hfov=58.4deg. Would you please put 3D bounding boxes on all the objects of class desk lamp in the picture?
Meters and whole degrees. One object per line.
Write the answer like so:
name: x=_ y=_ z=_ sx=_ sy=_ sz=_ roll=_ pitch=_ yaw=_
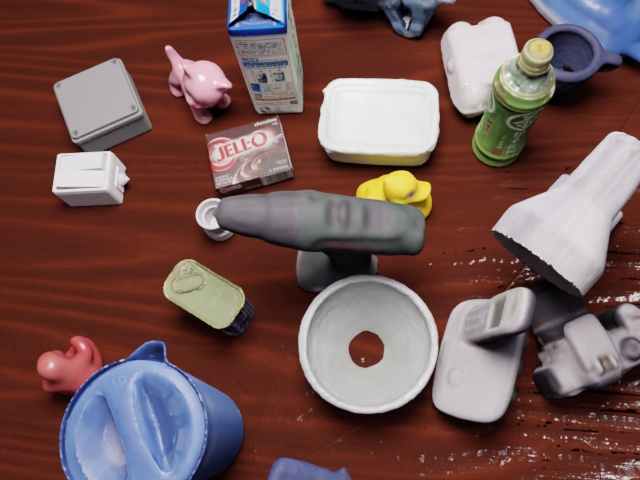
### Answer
desk lamp: x=0.292 y=-0.024 z=0.672 sx=0.117 sy=0.214 sz=0.203 roll=39 pitch=78 yaw=15

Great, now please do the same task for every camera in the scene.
camera: x=0.314 y=0.104 z=0.686 sx=0.143 sy=0.101 sz=0.136 roll=-23 pitch=71 yaw=-4

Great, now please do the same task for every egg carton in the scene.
egg carton: x=0.234 y=-0.251 z=0.829 sx=0.107 sy=0.069 sz=0.150 roll=-9 pitch=71 yaw=1

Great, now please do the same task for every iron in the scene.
iron: x=0.397 y=-0.377 z=0.821 sx=0.258 sy=0.141 sz=0.119 roll=41 pitch=79 yaw=16

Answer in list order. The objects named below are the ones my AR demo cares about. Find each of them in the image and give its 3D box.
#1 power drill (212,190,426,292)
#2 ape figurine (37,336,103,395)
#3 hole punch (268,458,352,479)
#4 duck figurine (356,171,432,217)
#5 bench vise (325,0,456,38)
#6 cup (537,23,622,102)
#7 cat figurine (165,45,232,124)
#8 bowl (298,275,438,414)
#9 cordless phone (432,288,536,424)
power drill: x=0.006 y=0.002 z=0.686 sx=0.229 sy=0.208 sz=0.075 roll=0 pitch=71 yaw=4
ape figurine: x=-0.319 y=0.160 z=0.718 sx=0.078 sy=0.092 sz=0.076 roll=-40 pitch=73 yaw=-9
hole punch: x=-0.018 y=0.306 z=0.648 sx=0.101 sy=0.091 sz=0.109 roll=14 pitch=73 yaw=9
duck figurine: x=0.100 y=-0.063 z=0.766 sx=0.104 sy=0.086 sz=0.077 roll=6 pitch=72 yaw=6
bench vise: x=0.097 y=-0.404 z=0.811 sx=0.207 sy=0.220 sz=0.121 roll=5 pitch=72 yaw=6
cup: x=0.347 y=-0.237 z=0.802 sx=0.117 sy=0.095 sz=0.092 roll=8 pitch=72 yaw=7
cat figurine: x=-0.178 y=-0.232 z=0.827 sx=0.067 sy=0.118 sz=0.127 roll=-42 pitch=73 yaw=-9
bowl: x=0.059 y=0.131 z=0.710 sx=0.167 sy=0.075 sz=0.167 roll=-1 pitch=71 yaw=4
cordless phone: x=0.189 y=0.128 z=0.643 sx=0.094 sy=0.185 sz=0.148 roll=12 pitch=73 yaw=9
